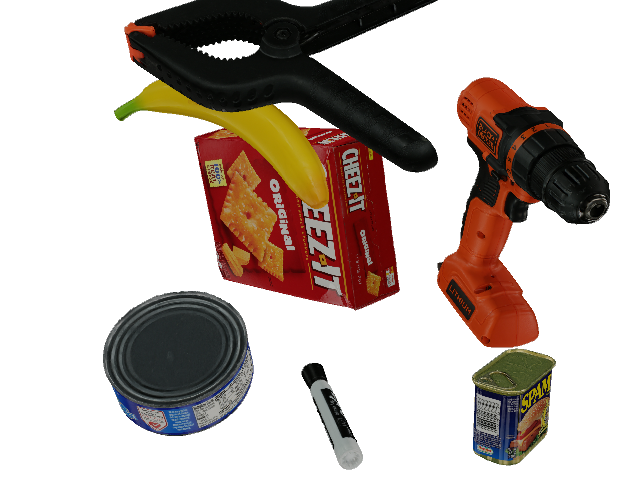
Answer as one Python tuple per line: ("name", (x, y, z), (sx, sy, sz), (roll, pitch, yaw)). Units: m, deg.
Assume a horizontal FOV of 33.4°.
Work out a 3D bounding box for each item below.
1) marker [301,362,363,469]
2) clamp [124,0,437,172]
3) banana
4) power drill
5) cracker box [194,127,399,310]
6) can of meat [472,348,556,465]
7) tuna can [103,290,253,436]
("marker", (0.007, 0.133, 0.834), (0.020, 0.020, 0.121), (0, 27, -16))
("clamp", (-0.018, -0.110, 0.667), (0.210, 0.164, 0.036), (0, -36, 1))
("banana", (-0.069, -0.091, 0.872), (0.198, 0.069, 0.037), (24, -3, 16))
("power drill", (0.152, -0.012, 0.829), (0.057, 0.188, 0.184), (-4, 34, -18))
("cracker box", (-0.028, -0.029, 1.076), (0.071, 0.164, 0.214), (-23, 21, -38))
("can of meat", (0.195, 0.168, 1.082), (0.058, 0.084, 0.101), (12, 22, 33))
("tuna can", (-0.083, 0.073, 0.635), (0.086, 0.086, 0.034), (0, -44, 8))
